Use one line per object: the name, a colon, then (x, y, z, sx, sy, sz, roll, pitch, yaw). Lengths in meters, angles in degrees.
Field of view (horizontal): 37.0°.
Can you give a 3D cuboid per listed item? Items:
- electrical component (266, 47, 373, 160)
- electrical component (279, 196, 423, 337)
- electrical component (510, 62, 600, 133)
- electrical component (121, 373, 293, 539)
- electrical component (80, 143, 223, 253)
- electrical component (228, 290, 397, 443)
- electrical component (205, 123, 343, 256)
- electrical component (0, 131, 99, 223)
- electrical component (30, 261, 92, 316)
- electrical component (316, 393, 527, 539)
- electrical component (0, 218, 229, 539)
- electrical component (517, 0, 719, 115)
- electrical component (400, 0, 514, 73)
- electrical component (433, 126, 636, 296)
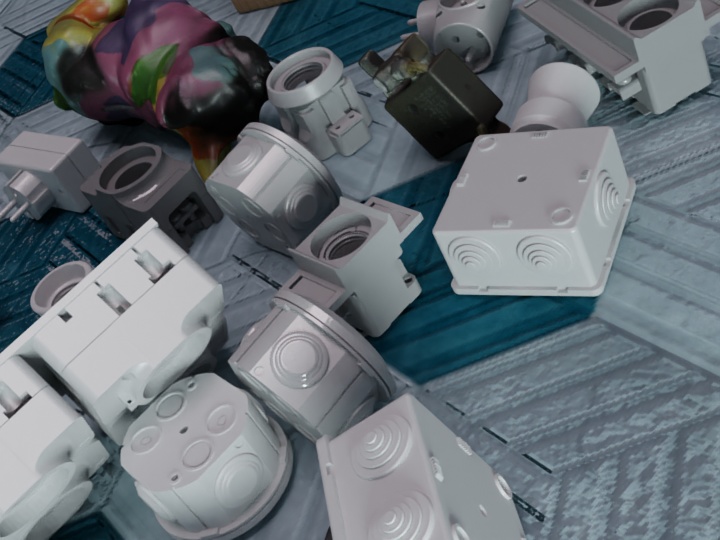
electrical component: (-0.031, -0.120, 0.763, 0.058, 0.057, 0.078, -40, 40, -13)
electrical component: (0.000, 0.000, 0.608, 0.081, 0.063, 0.042, -46, 42, -19)
electrical component: (0.117, -0.091, 0.649, 0.045, 0.045, 0.055, -1, 47, 31)
electrical component: (-0.080, 0.098, 0.561, 0.080, 0.051, 0.080, -17, 40, 15)
electrical component: (-0.151, -0.052, 0.766, 0.089, 0.055, 0.050, 18, 59, 43)
electrical component: (-0.025, 0.052, 0.556, 0.080, 0.080, 0.051, 25, 69, 46)
electrical component: (-0.055, -0.051, 0.687, 0.080, 0.080, 0.051, 21, 66, 44)
electrical component: (-0.256, -0.066, 0.854, 0.083, 0.047, 0.075, 12, 55, 40)
electrical component: (-0.179, 0.028, 0.696, 0.045, 0.055, 0.045, -17, 40, 15)
electrical component: (0.032, 0.110, 0.442, 0.048, 0.100, 0.099, -34, 37, 15)
electrical component: (-0.154, 0.073, 0.579, 0.060, 0.105, 0.186, 41, 71, 11)
electrical component: (0.164, -0.151, 0.671, 0.079, 0.063, 0.121, -31, 39, -2)
electrical component: (0.067, -0.180, 0.778, 0.079, 0.044, 0.077, -4, 45, 29)
electrical component: (0.096, -0.034, 0.596, 0.100, 0.048, 0.099, 0, 46, 32)
